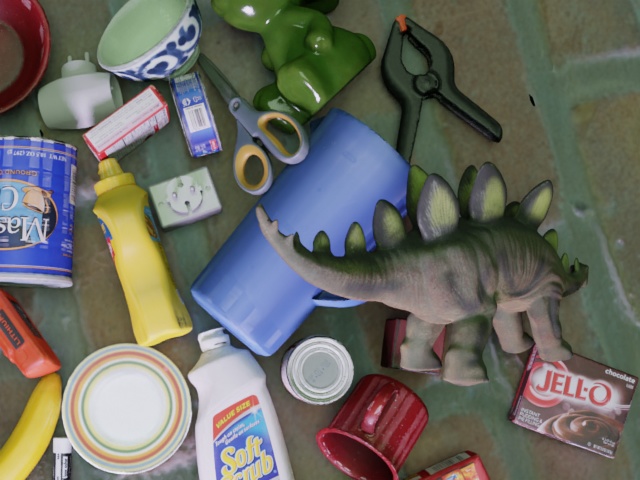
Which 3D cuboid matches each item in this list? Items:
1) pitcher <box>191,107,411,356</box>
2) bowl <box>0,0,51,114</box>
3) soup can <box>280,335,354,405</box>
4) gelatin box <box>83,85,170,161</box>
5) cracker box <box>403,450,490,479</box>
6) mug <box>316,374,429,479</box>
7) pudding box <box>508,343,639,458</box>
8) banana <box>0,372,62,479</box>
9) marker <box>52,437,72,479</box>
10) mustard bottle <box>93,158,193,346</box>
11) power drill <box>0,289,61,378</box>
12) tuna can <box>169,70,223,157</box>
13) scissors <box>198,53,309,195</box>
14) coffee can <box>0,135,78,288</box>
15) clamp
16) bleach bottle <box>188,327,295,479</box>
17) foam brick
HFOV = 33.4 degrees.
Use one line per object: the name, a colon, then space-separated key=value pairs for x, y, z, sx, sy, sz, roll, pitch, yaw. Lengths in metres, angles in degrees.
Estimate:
pitcher: x=-0.007 y=0.001 z=1.070 sx=0.145 sy=0.149 sz=0.243 roll=42 pitch=85 yaw=-17
bowl: x=-0.356 y=-0.197 z=1.104 sx=0.162 sy=0.055 sz=0.162 roll=0 pitch=83 yaw=-4
soup can: x=-0.004 y=0.130 z=1.071 sx=0.068 sy=0.102 sz=0.068 roll=1 pitch=83 yaw=-5
gelatin box: x=-0.197 y=-0.117 z=1.098 sx=0.089 sy=0.073 sz=0.030 roll=-38 pitch=88 yaw=-8
cracker box: x=0.124 y=0.342 z=1.073 sx=0.164 sy=0.072 sz=0.214 roll=-24 pitch=87 yaw=-6
mug: x=0.056 y=0.182 z=1.059 sx=0.093 sy=0.117 sz=0.081 roll=26 pitch=57 yaw=18
pudding box: x=0.265 y=0.167 z=1.119 sx=0.113 sy=0.039 sz=0.090 roll=21 pitch=82 yaw=-2
banana: x=-0.322 y=0.220 z=1.069 sx=0.197 sy=0.037 sz=0.069 roll=-41 pitch=88 yaw=-8
marker: x=-0.262 y=0.261 z=1.078 sx=0.020 sy=0.020 sz=0.121 roll=1 pitch=83 yaw=-5
mustard bottle: x=-0.184 y=0.009 z=1.073 sx=0.058 sy=0.096 sz=0.191 roll=-19 pitch=85 yaw=-5
power drill: x=-0.353 y=0.151 z=1.050 sx=0.187 sy=0.057 sz=0.184 roll=-36 pitch=77 yaw=-7
tuna can: x=-0.128 y=-0.129 z=1.099 sx=0.033 sy=0.086 sz=0.086 roll=-17 pitch=85 yaw=-4
scissors: x=-0.088 y=-0.116 z=1.092 sx=0.202 sy=0.016 sz=0.096 roll=35 pitch=98 yaw=38
coffee can: x=-0.296 y=-0.025 z=1.065 sx=0.102 sy=0.103 sz=0.140 roll=1 pitch=83 yaw=-4
clamp: x=0.106 y=-0.155 z=1.144 sx=0.120 sy=0.039 sz=0.171 roll=-28 pitch=81 yaw=-12
bleach bottle: x=-0.086 y=0.215 z=1.076 sx=0.102 sy=0.068 sz=0.251 roll=-15 pitch=83 yaw=-8
foam brick: x=0.095 y=0.109 z=1.093 sx=0.051 sy=0.078 sz=0.053 roll=8 pitch=85 yaw=-4
